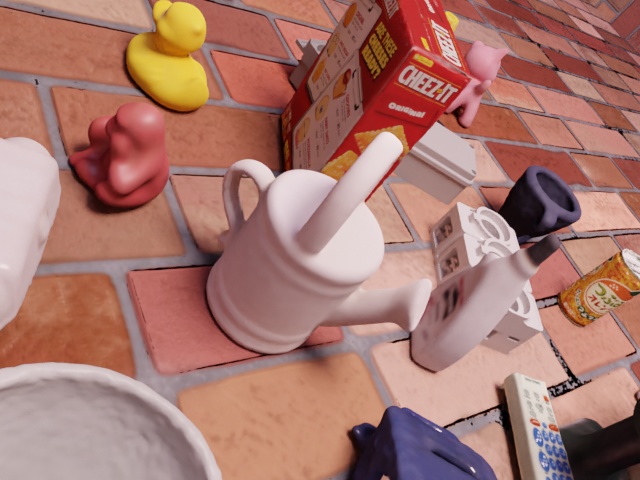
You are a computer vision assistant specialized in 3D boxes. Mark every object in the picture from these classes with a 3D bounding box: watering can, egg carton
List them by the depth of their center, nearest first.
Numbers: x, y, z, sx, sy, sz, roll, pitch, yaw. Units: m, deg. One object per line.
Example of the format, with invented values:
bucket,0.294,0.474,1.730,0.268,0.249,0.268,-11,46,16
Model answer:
egg carton,-0.224,-0.011,0.350,0.107,0.069,0.150,18,45,-26
watering can,0.005,0.000,0.426,0.173,0.193,0.101,28,41,-15

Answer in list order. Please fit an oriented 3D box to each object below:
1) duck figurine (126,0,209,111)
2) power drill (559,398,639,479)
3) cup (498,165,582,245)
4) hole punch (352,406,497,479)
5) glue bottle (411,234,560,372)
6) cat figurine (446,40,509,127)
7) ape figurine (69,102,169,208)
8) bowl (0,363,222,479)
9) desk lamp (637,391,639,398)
duck figurine,-0.140,-0.188,0.566,0.078,0.086,0.104,-18,67,-46
power drill,0.323,0.165,0.521,0.230,0.208,0.075,0,55,-39
cup,0.273,-0.029,0.746,0.092,0.094,0.118,37,40,-4
hole punch,0.081,0.174,0.410,0.109,0.091,0.101,33,40,-10
glue bottle,0.146,0.048,0.512,0.037,0.173,0.078,27,41,-16
cat figurine,0.254,-0.264,0.926,0.067,0.117,0.128,30,41,-13
ape figurine,-0.149,-0.071,0.447,0.076,0.092,0.077,18,45,-25
bowl,-0.133,0.149,0.273,0.168,0.074,0.167,22,43,-22
desk lamp,0.517,0.207,0.634,0.118,0.213,0.203,-11,62,-44
